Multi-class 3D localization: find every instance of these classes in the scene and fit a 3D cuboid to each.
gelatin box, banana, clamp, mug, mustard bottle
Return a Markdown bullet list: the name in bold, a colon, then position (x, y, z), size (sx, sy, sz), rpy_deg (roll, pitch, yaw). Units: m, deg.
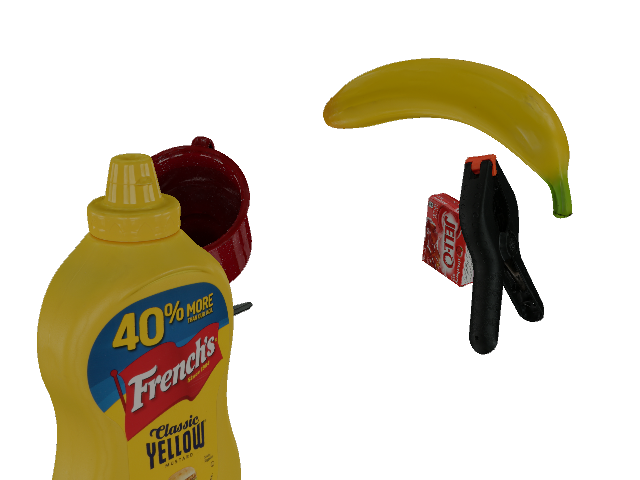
- **gelatin box**: position (0.155, -0.002, 1.249), size (0.030, 0.089, 0.073), rpy_deg (-15, 33, -30)
- **banana**: position (0.078, -0.078, 0.655), size (0.198, 0.069, 0.037), rpy_deg (27, 6, 41)
- **clamp**: position (0.150, 0.014, 0.939), size (0.039, 0.171, 0.120), rpy_deg (-11, 14, 31)
- **mug**: position (-0.095, -0.022, 0.810), size (0.093, 0.117, 0.081), rpy_deg (1, -27, 4)
- **mustard bottle**: position (-0.082, 0.055, 0.492), size (0.096, 0.192, 0.058), rpy_deg (-16, 23, -41)

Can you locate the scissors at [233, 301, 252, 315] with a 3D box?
- **scissors**: position (-0.145, 0.106, 1.130), size (0.201, 0.016, 0.096), rpy_deg (-10, 31, -26)
